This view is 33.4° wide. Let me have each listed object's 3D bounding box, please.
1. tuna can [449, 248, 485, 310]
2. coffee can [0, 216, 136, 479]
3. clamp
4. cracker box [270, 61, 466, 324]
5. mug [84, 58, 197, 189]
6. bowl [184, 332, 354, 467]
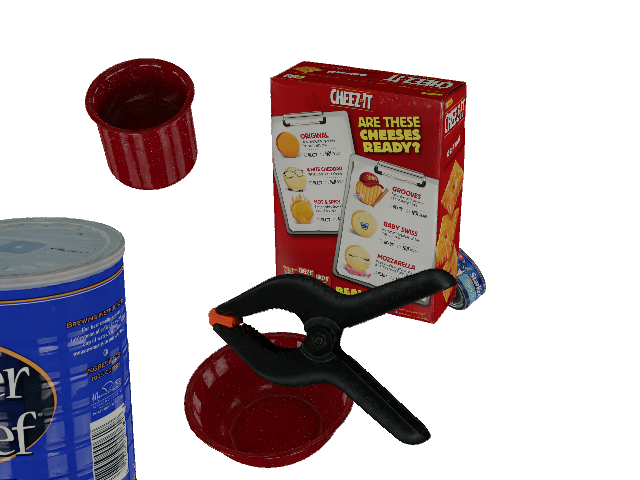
[{"bbox_3d":[0.157,0.042,1.291,0.033,0.086,0.086,-40,15,-19],"label":"tuna can"},{"bbox_3d":[-0.147,0.068,0.542,0.103,0.140,0.103,0,16,0],"label":"coffee can"},{"bbox_3d":[0.007,0.077,0.736,0.172,0.120,0.039,1,-3,15],"label":"clamp"},{"bbox_3d":[0.043,-0.045,0.971,0.164,0.214,0.072,12,28,23],"label":"cracker box"},{"bbox_3d":[-0.156,-0.108,0.942,0.093,0.117,0.081,-14,-38,-9],"label":"mug"},{"bbox_3d":[-0.045,0.160,1.009,0.162,0.055,0.162,-5,38,3],"label":"bowl"}]
